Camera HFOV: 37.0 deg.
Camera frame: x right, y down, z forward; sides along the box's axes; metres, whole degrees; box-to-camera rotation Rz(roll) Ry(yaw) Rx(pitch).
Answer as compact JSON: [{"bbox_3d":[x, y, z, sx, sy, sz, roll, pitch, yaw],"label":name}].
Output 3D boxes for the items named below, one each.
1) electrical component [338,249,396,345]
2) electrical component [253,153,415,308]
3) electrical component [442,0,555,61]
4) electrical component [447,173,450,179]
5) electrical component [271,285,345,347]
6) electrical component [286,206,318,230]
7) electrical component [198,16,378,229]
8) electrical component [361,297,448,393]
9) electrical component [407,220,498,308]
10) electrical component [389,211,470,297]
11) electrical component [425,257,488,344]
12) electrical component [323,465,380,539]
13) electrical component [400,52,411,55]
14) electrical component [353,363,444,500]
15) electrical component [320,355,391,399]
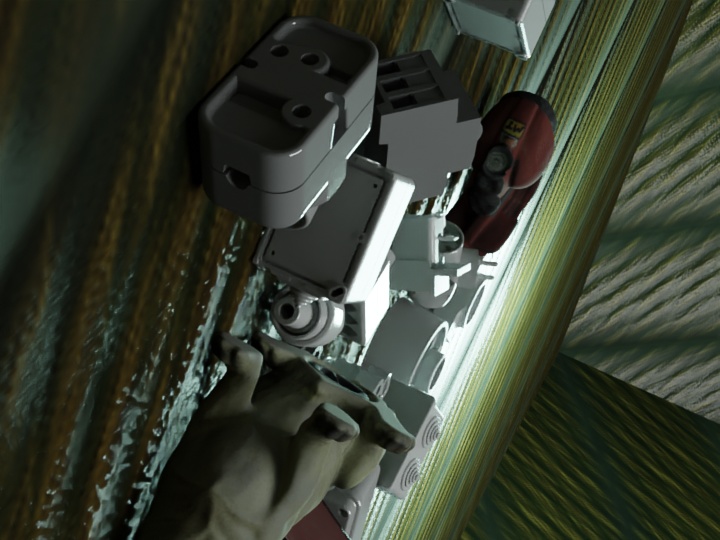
[{"bbox_3d":[0.000,0.000,0.754,0.076,0.047,0.065,-58,163,-27],"label":"electrical component"},{"bbox_3d":[-0.016,-0.022,0.636,0.096,0.062,0.061,-67,165,6],"label":"electrical component"},{"bbox_3d":[0.104,-0.198,0.774,0.061,0.062,0.096,-65,165,-1],"label":"electrical component"},{"bbox_3d":[0.046,-0.088,0.779,0.045,0.045,0.055,-58,164,-28],"label":"electrical component"},{"bbox_3d":[-0.036,0.027,0.680,0.043,0.043,0.062,-66,164,2],"label":"electrical component"},{"bbox_3d":[-0.036,-0.051,0.569,0.040,0.040,0.046,85,28,-62],"label":"electrical component"},{"bbox_3d":[-0.034,-0.069,0.517,0.095,0.054,0.059,-55,162,-35],"label":"electrical component"},{"bbox_3d":[0.047,0.087,1.025,0.108,0.060,0.108,-57,163,-29],"label":"electrical component"},{"bbox_3d":[0.087,-0.003,0.992,0.077,0.079,0.043,97,-1,-48],"label":"electrical component"},{"bbox_3d":[0.042,-0.014,0.839,0.042,0.081,0.063,-19,109,-70],"label":"electrical component"},{"bbox_3d":[0.093,0.024,1.096,0.089,0.056,0.050,-64,165,-8],"label":"electrical component"},{"bbox_3d":[-0.036,0.197,0.878,0.057,0.078,0.113,-52,160,-50],"label":"electrical component"},{"bbox_3d":[0.037,-0.114,0.719,0.044,0.044,0.065,-60,159,-21],"label":"electrical component"},{"bbox_3d":[0.015,0.141,0.931,0.099,0.100,0.048,-61,152,-16],"label":"electrical component"},{"bbox_3d":[-0.020,0.100,0.824,0.078,0.057,0.058,-54,161,-38],"label":"electrical component"}]
